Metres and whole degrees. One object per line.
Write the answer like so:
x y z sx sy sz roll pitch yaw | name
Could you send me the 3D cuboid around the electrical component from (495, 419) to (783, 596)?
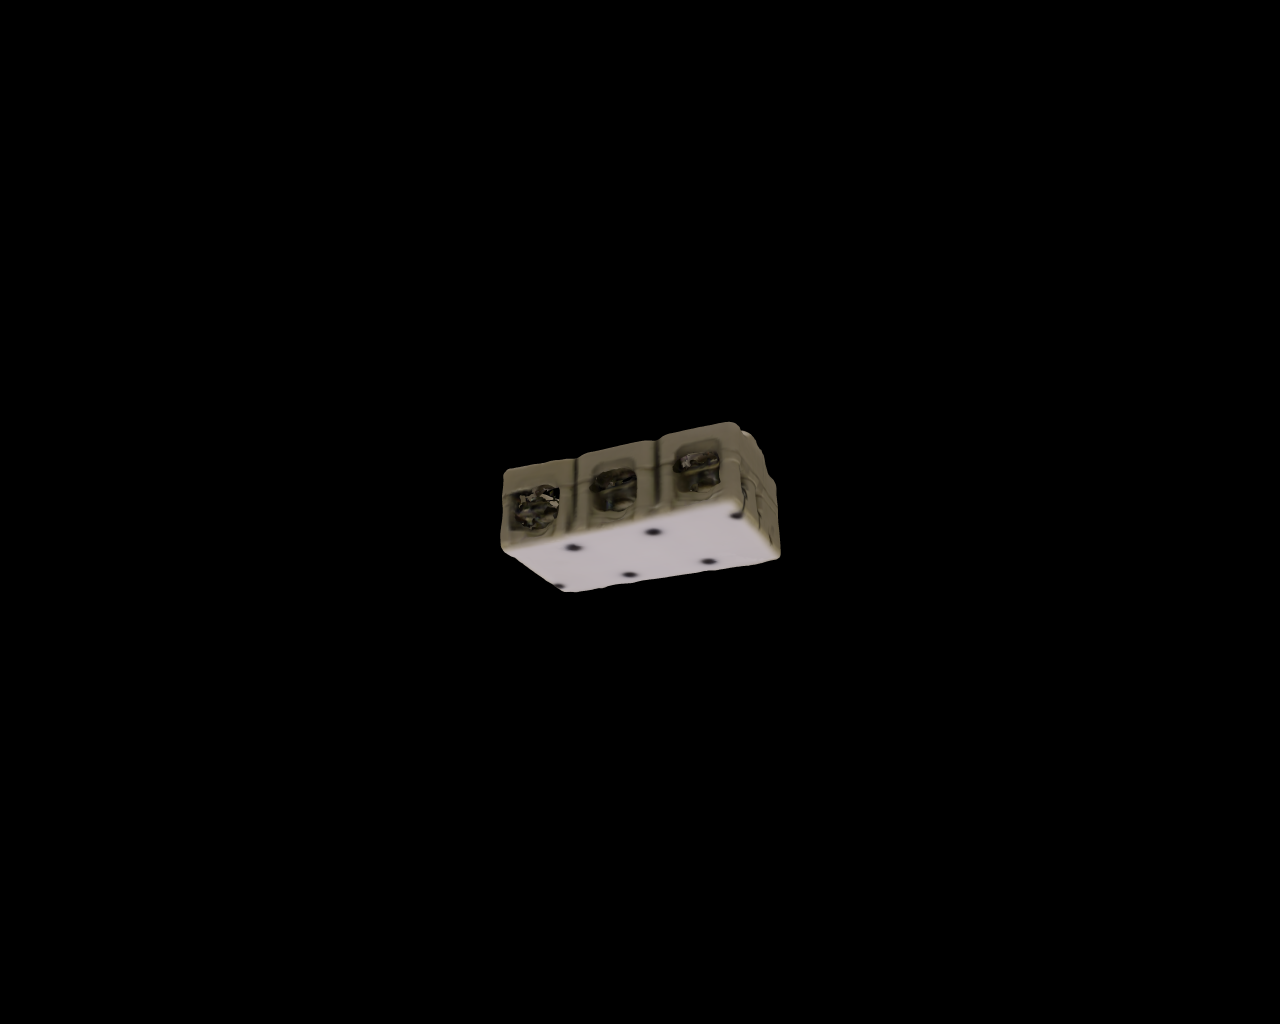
0.001 -0.003 0.650 0.150 0.062 0.089 -10 -28 20 | electrical component
